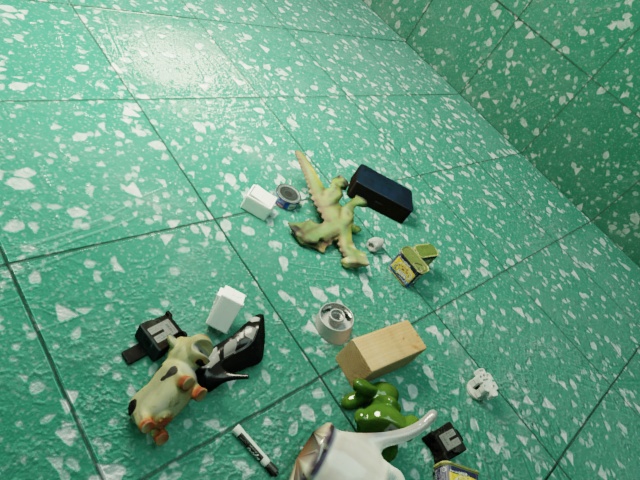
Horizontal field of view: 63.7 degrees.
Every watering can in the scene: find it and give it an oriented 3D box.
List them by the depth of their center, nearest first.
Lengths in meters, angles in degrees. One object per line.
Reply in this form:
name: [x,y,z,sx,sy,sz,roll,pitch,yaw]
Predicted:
watering can: [0.078,0.438,1.003,0.225,0.354,0.102,34,-26,3]

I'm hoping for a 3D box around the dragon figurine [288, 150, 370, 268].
dragon figurine: [0.005,-0.077,1.534,0.247,0.412,0.120,-41,-8,-42]
